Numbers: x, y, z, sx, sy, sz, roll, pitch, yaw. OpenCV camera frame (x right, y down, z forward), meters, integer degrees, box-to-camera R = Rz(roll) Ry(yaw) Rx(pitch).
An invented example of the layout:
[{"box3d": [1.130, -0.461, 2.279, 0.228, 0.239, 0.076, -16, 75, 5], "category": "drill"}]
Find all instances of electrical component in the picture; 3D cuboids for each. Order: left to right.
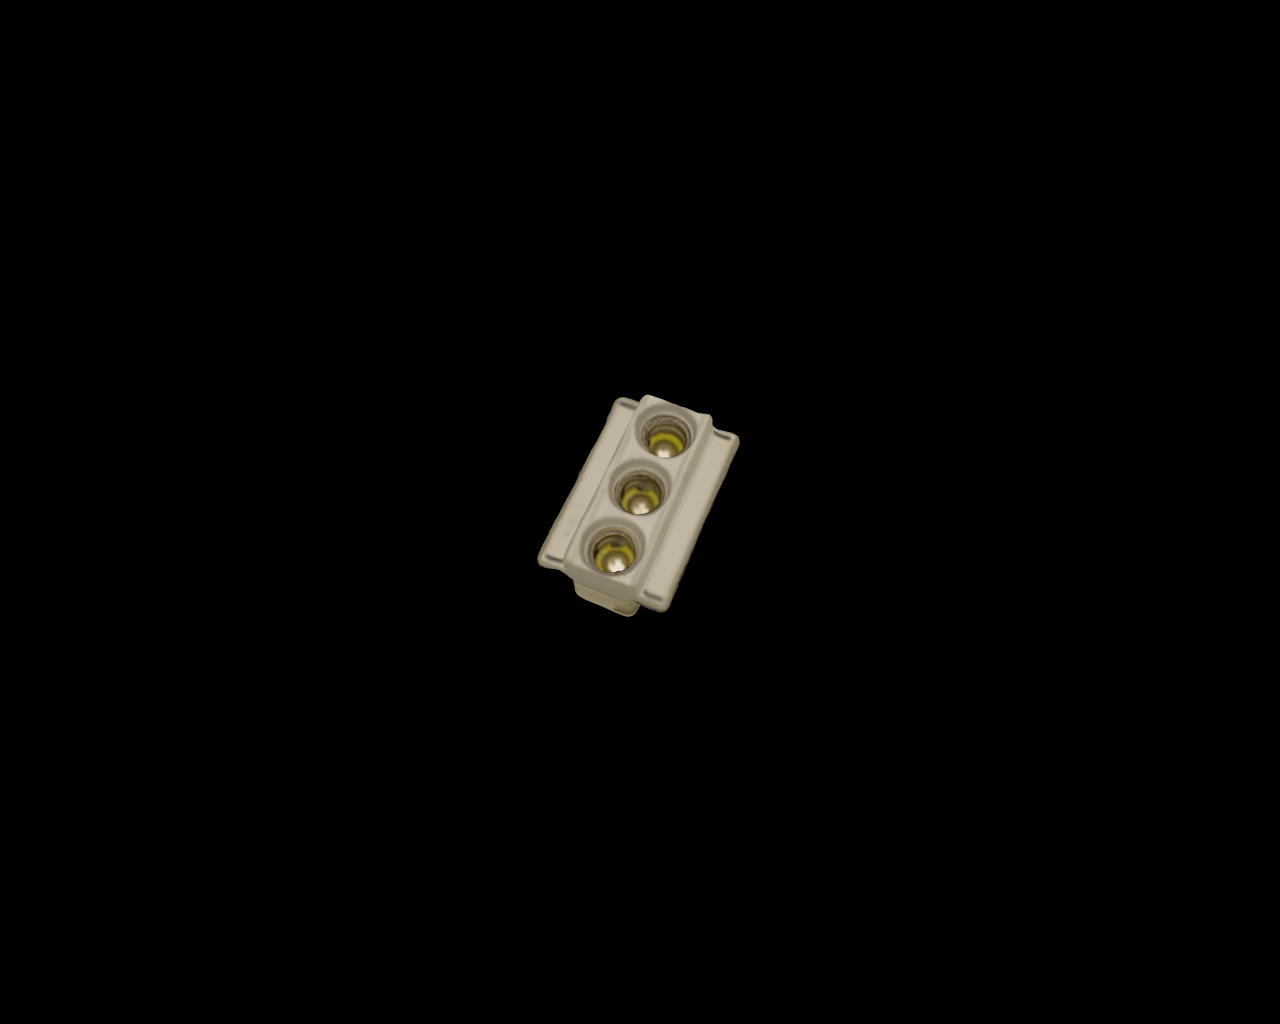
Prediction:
[{"box3d": [0.001, -0.003, 0.650, 0.079, 0.121, 0.063, 20, -24, 9], "category": "electrical component"}]
